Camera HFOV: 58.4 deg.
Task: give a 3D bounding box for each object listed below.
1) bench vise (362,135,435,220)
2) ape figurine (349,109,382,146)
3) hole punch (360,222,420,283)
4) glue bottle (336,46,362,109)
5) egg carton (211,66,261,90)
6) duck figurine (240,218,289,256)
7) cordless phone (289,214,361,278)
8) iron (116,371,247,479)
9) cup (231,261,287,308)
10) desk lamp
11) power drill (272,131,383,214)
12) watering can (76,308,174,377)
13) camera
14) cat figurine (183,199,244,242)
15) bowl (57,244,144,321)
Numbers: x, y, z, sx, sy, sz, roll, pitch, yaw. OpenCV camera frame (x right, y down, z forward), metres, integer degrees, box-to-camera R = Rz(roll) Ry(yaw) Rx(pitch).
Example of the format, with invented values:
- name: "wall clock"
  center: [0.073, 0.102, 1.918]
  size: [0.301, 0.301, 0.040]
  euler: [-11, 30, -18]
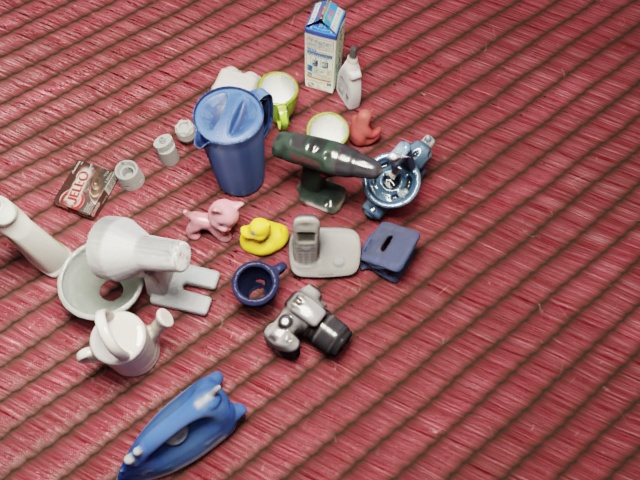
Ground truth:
- name: "bench vise"
  center: [0.163, -0.163, 1.190]
  size: [0.121, 0.220, 0.207]
  euler: [22, 68, 7]
- name: "ape figurine"
  center: [0.100, -0.261, 1.299]
  size: [0.076, 0.092, 0.077]
  euler: [-35, 72, -15]
- name: "hole punch"
  center: [0.141, 0.020, 1.181]
  size: [0.101, 0.091, 0.109]
  euler: [29, 69, 10]
- name: "glue bottle"
  center: [0.071, -0.377, 1.303]
  size: [0.037, 0.173, 0.078]
  euler: [-23, 69, -11]
- name: "egg carton"
  center: [-0.201, -0.333, 1.331]
  size: [0.107, 0.069, 0.150]
  euler: [16, 67, 5]
- name: "duck figurine"
  center: [-0.117, -0.016, 1.190]
  size: [0.104, 0.086, 0.077]
  euler: [-7, 67, -5]
- name: "cordless phone"
  center: [0.010, 0.004, 1.132]
  size: [0.147, 0.185, 0.094]
  euler: [-3, 67, -3]
- name: "iron"
  center: [-0.260, 0.339, 1.003]
  size: [0.259, 0.141, 0.118]
  euler: [-37, 73, -16]
- name: "cup"
  center: [-0.115, 0.091, 1.140]
  size: [0.118, 0.095, 0.091]
  euler: [-34, 72, -15]
- name: "desk lamp"
  center: [-0.310, 0.046, 1.087]
  size: [0.203, 0.213, 0.118]
  euler: [12, 67, 3]
- name: "power drill"
  center: [0.013, -0.139, 1.181]
  size: [0.229, 0.208, 0.076]
  euler: [22, 68, 7]
- name: "watering can"
  center: [-0.356, 0.176, 1.041]
  size: [0.100, 0.194, 0.173]
  euler: [41, 72, 15]
- name: "camera"
  center: [-0.017, 0.173, 1.105]
  size: [0.136, 0.101, 0.143]
  euler: [35, 70, 12]
- name: "cat figurine"
  center: [-0.220, -0.048, 1.183]
  size: [0.128, 0.118, 0.067]
  euler: [3, 67, -1]
- name: "bowl"
  center: [-0.426, 0.088, 1.141]
  size: [0.167, 0.075, 0.167]
  euler: [1, 67, -2]
